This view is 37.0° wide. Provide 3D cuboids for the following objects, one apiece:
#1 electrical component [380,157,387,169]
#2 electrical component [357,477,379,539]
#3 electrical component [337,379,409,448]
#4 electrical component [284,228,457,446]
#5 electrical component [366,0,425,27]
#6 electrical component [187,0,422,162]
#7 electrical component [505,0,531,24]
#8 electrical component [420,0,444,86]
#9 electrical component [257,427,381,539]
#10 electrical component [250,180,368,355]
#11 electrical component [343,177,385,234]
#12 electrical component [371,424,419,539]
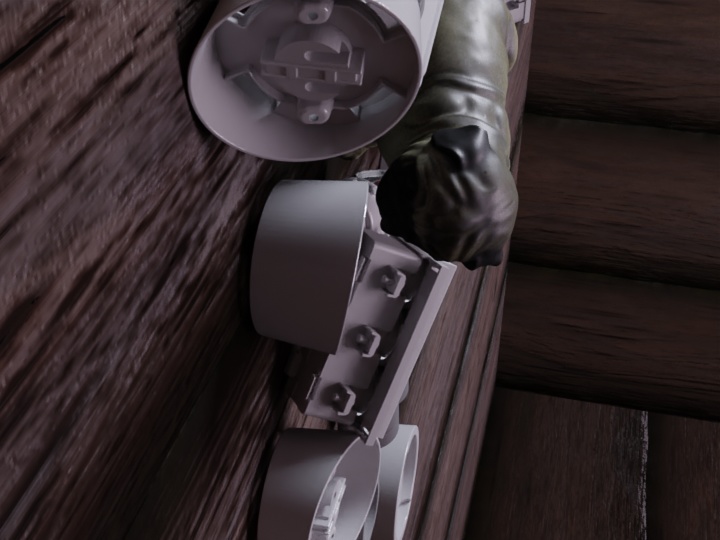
[{"bbox_3d":[0.045,-0.085,0.978,0.099,0.064,0.099,19,90,-87],"label":"electrical component"},{"bbox_3d":[-0.019,0.174,0.792,0.089,0.056,0.050,-71,165,-44],"label":"electrical component"},{"bbox_3d":[0.015,0.076,0.907,0.138,0.052,0.073,-71,165,-45],"label":"electrical component"},{"bbox_3d":[0.003,0.038,0.685,0.121,0.063,0.079,-67,-153,10],"label":"electrical component"},{"bbox_3d":[-0.010,-0.145,0.537,0.051,0.080,0.080,72,28,-55],"label":"electrical component"},{"bbox_3d":[-0.021,-0.096,0.477,0.099,0.099,0.064,85,11,-51],"label":"electrical component"},{"bbox_3d":[0.070,-0.270,0.756,0.060,0.105,0.186,-24,137,-22],"label":"electrical component"},{"bbox_3d":[0.007,-0.160,0.614,0.057,0.078,0.113,77,23,-55],"label":"electrical component"},{"bbox_3d":[-0.028,0.150,0.701,0.099,0.064,0.099,8,90,-79],"label":"electrical component"},{"bbox_3d":[-0.024,-0.004,0.607,0.099,0.064,0.099,8,90,-79],"label":"electrical component"},{"bbox_3d":[-0.011,-0.032,0.715,0.062,0.048,0.048,-43,140,-59],"label":"electrical component"},{"bbox_3d":[0.012,0.186,0.951,0.108,0.060,0.108,8,90,-79],"label":"electrical component"}]
